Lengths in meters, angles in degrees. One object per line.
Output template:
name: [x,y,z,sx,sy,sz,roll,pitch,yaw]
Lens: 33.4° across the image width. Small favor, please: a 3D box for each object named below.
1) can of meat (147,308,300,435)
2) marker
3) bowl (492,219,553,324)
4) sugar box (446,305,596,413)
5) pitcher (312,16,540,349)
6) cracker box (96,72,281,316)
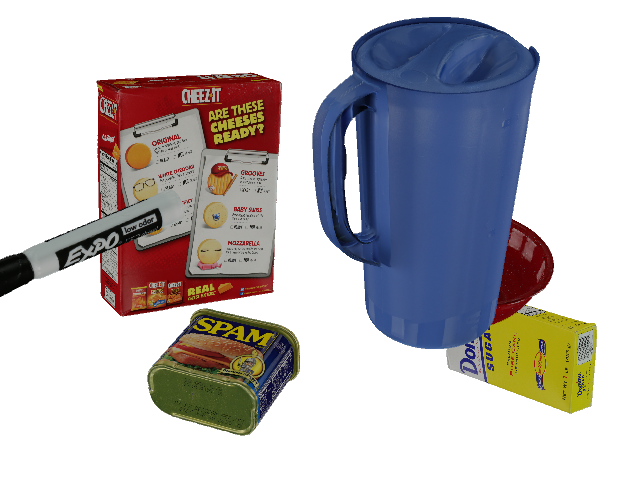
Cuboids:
can of meat: [-0.079,0.107,0.874,0.102,0.057,0.083,11,32,19]
marker: [-0.128,0.002,0.571,0.120,0.020,0.020,-25,14,-32]
bowl: [0.132,0.033,0.995,0.162,0.055,0.162,1,35,-1]
sugar box: [0.216,0.118,1.171,0.048,0.093,0.177,-9,16,-42]
pitcher: [0.080,-0.036,0.817,0.149,0.243,0.145,6,34,11]
cracker box: [-0.126,-0.047,1.016,0.163,0.214,0.072,-8,20,-30]
